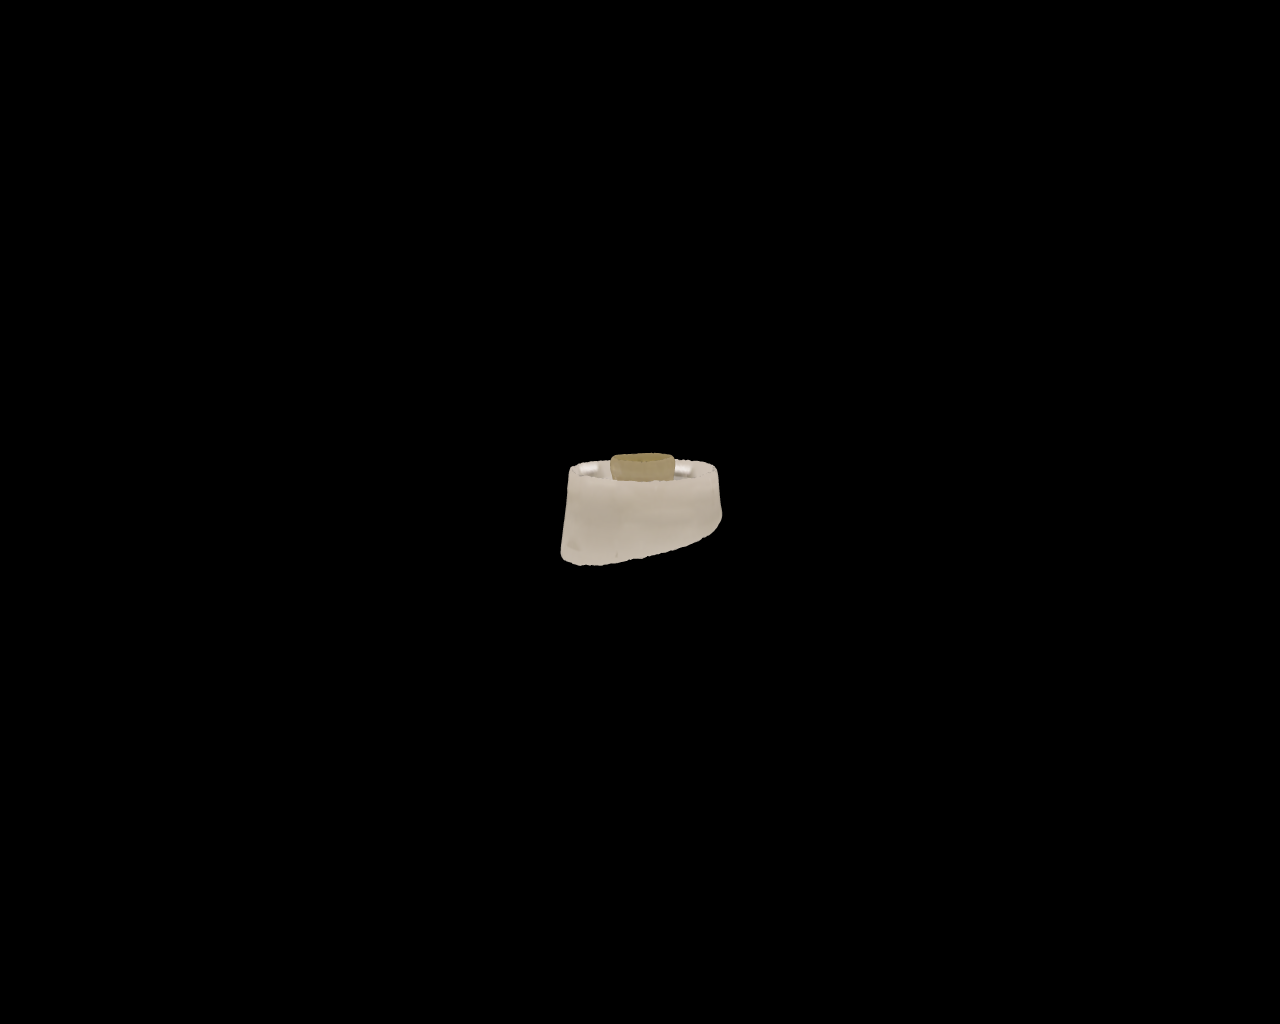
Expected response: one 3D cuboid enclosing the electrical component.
[{"bbox_3d":[0.001,-0.003,0.650,0.099,0.064,0.099,0,11,0],"label":"electrical component"}]
